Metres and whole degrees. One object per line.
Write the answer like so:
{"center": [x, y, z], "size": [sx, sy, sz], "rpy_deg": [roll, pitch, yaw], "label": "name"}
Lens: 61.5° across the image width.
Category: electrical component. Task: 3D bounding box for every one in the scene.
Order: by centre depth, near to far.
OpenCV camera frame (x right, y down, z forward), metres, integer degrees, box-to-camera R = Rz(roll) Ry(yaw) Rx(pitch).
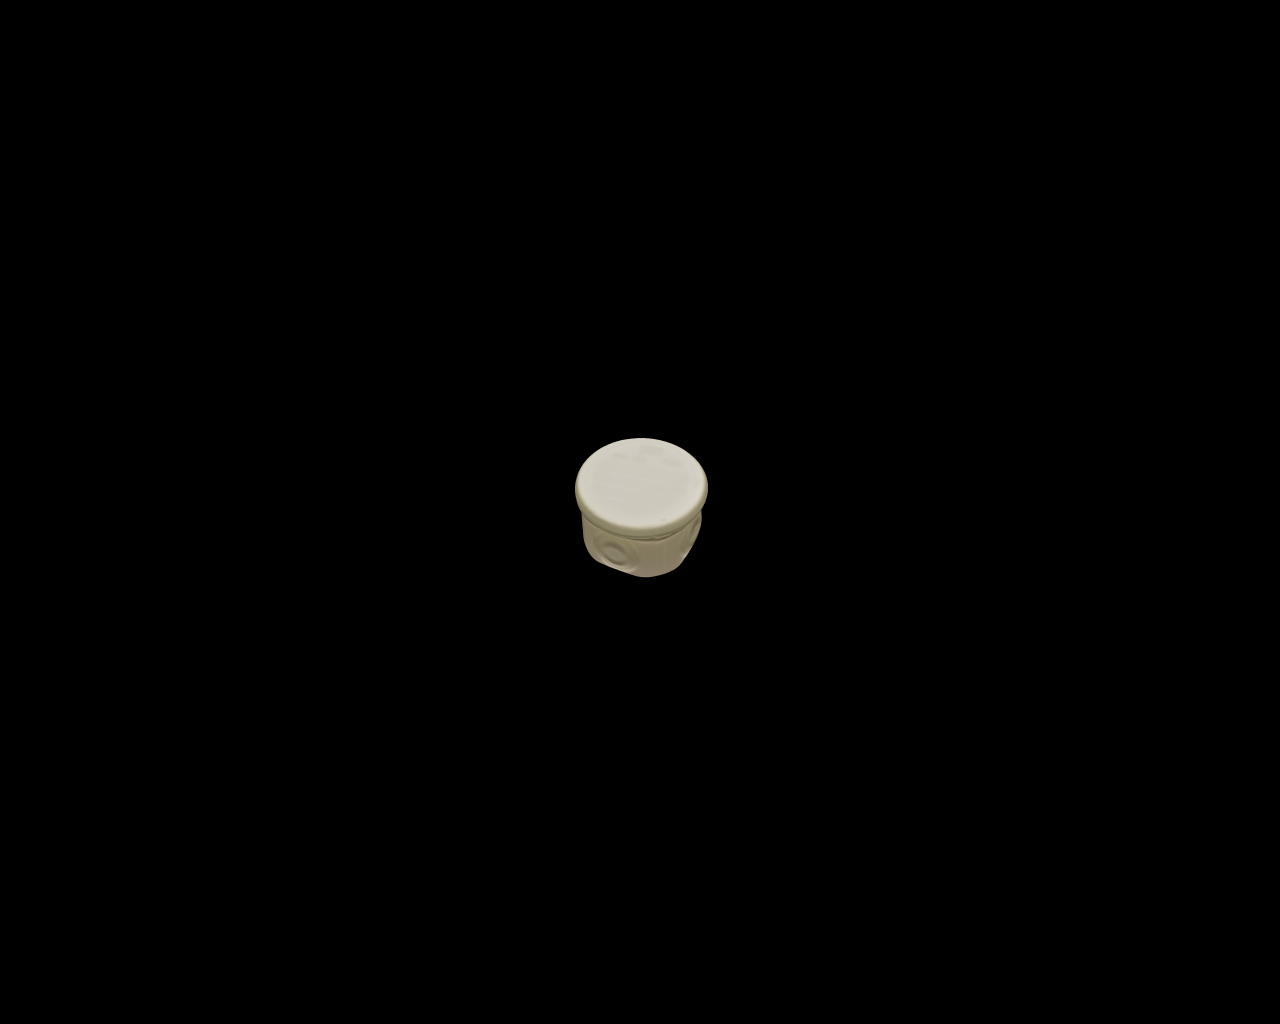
{"center": [0.001, -0.003, 0.650], "size": [0.080, 0.080, 0.050], "rpy_deg": [0, -43, 0], "label": "electrical component"}
